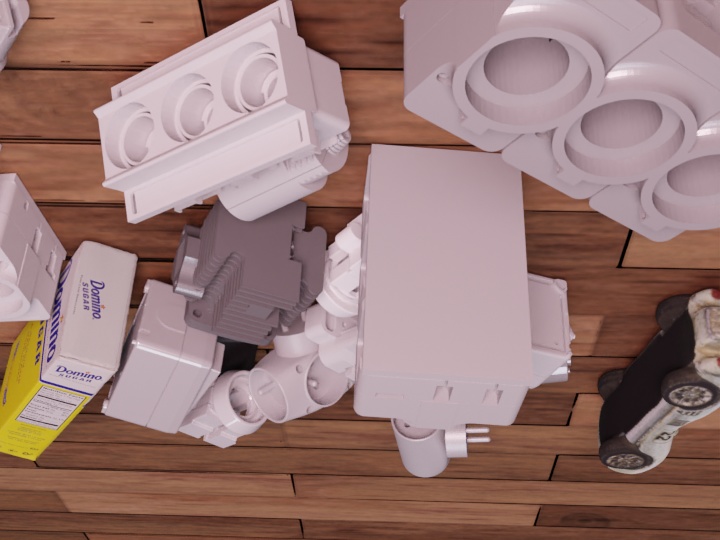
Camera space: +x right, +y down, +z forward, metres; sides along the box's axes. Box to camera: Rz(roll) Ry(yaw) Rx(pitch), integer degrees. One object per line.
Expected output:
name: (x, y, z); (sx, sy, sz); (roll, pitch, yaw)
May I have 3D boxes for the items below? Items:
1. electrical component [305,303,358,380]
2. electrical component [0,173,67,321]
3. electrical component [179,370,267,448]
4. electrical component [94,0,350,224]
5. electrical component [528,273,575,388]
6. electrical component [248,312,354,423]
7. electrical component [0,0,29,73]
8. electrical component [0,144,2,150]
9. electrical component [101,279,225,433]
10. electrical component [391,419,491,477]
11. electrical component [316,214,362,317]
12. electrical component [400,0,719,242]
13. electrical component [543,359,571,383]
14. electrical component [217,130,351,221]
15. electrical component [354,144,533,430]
electrical component: (0.010, 0.042, 0.751); (0.057, 0.058, 0.078); (-24, 139, 39)
electrical component: (-0.281, -0.007, 0.691); (0.150, 0.061, 0.089); (-2, 147, 8)
electrical component: (-0.098, 0.101, 0.792); (0.066, 0.048, 0.055); (29, 141, -34)
electrical component: (-0.072, -0.078, 0.564); (0.121, 0.078, 0.063); (-19, 163, 30)
electrical component: (0.100, 0.040, 0.737); (0.096, 0.061, 0.061); (13, 145, -16)
electrical component: (-0.042, 0.058, 0.773); (0.044, 0.077, 0.079); (9, 118, 47)
electrical component: (-0.190, -0.120, 0.534); (0.040, 0.040, 0.046); (24, 136, -29)
electrical component: (-0.291, -0.092, 0.563); (0.105, 0.060, 0.186); (-7, 146, 15)
electrical component: (-0.133, 0.065, 0.731); (0.061, 0.061, 0.096); (19, 130, -15)
electrical component: (0.070, 0.139, 0.906); (0.079, 0.044, 0.077); (-3, 147, 8)
electrical component: (0.000, 0.000, 0.698); (0.066, 0.048, 0.055); (28, 131, -33)
electrical component: (0.101, -0.075, 0.427); (0.150, 0.061, 0.089); (23, 140, -29)
electrical component: (0.123, 0.068, 0.798); (0.065, 0.044, 0.044); (-6, 146, 5)
electrical component: (-0.039, -0.061, 0.607); (0.081, 0.043, 0.043); (-22, 140, 32)
electrical component: (0.045, 0.008, 0.611); (0.089, 0.150, 0.061); (4, 146, -2)
